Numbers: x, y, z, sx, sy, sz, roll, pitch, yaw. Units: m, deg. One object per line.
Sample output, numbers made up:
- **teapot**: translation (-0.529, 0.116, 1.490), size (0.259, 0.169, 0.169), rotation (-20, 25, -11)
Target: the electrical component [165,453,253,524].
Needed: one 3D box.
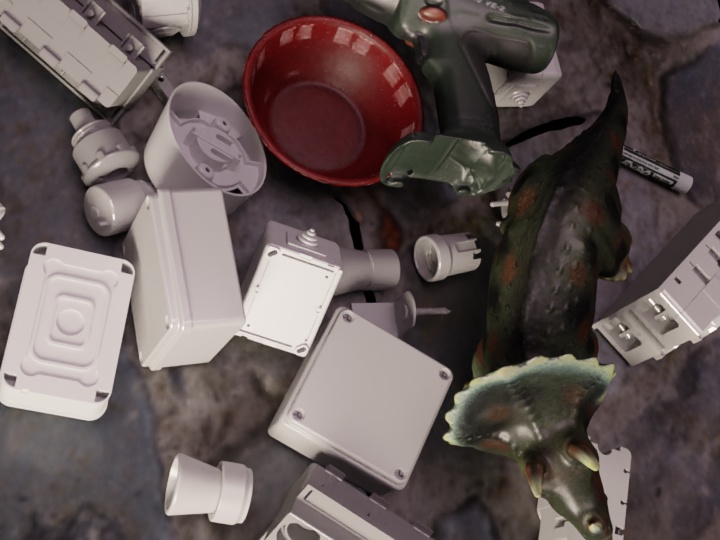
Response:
- **electrical component**: translation (-0.110, 0.160, 0.783), size (0.055, 0.045, 0.045), rotation (13, 66, -16)

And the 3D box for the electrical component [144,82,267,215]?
- **electrical component**: translation (-0.121, -0.093, 0.856), size (0.099, 0.064, 0.099), rotation (22, 46, -25)

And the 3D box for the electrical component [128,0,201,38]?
- **electrical component**: translation (-0.165, -0.233, 0.895), size (0.051, 0.080, 0.080), rotation (-11, 74, -19)

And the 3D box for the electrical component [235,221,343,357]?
- **electrical component**: translation (-0.054, 0.007, 0.834), size (0.062, 0.096, 0.061), rotation (19, 21, -13)

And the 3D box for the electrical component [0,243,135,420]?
- **electrical component**: translation (-0.213, 0.046, 0.781), size (0.078, 0.057, 0.113), rotation (13, 66, -16)

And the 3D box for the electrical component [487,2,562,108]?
- **electrical component**: translation (0.149, -0.196, 1.009), size (0.061, 0.061, 0.096), rotation (-4, 72, -22)

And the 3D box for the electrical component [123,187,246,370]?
- **electrical component**: translation (-0.132, 0.008, 0.798), size (0.056, 0.109, 0.108), rotation (-4, 72, -25)

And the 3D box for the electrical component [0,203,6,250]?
- **electrical component**: translation (-0.286, -0.047, 0.784), size (0.076, 0.065, 0.047), rotation (47, 62, 1)

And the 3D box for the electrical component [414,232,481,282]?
- **electrical component**: translation (0.076, -0.013, 0.924), size (0.046, 0.040, 0.040), rotation (-10, 74, -30)

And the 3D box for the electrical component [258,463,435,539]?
- **electrical component**: translation (-0.002, 0.202, 0.793), size (0.121, 0.078, 0.063), rotation (34, 33, -6)

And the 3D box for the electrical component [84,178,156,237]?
- **electrical component**: translation (-0.179, -0.052, 0.842), size (0.078, 0.040, 0.040), rotation (-20, 78, -44)

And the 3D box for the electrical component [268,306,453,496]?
- **electrical component**: translation (0.001, 0.103, 0.841), size (0.109, 0.056, 0.108), rotation (31, 62, -7)

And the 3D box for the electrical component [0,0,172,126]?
- **electrical component**: translation (-0.224, -0.184, 0.855), size (0.121, 0.063, 0.078), rotation (41, 104, -2)

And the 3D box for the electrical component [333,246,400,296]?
- **electrical component**: translation (0.000, 0.000, 0.890), size (0.065, 0.044, 0.044), rotation (-1, 70, -26)

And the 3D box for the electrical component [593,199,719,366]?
- **electrical component**: translation (0.308, 0.002, 0.969), size (0.186, 0.105, 0.060), rotation (-41, 88, -28)

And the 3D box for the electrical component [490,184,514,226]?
- **electrical component**: translation (0.153, -0.054, 0.964), size (0.077, 0.047, 0.065), rotation (-8, 73, -23)

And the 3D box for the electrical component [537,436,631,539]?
- **electrical component**: translation (0.181, 0.188, 0.876), size (0.050, 0.055, 0.089), rotation (19, 65, -13)

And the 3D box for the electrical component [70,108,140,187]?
- **electrical component**: translation (-0.207, -0.098, 0.847), size (0.048, 0.048, 0.062), rotation (-25, 74, -27)
